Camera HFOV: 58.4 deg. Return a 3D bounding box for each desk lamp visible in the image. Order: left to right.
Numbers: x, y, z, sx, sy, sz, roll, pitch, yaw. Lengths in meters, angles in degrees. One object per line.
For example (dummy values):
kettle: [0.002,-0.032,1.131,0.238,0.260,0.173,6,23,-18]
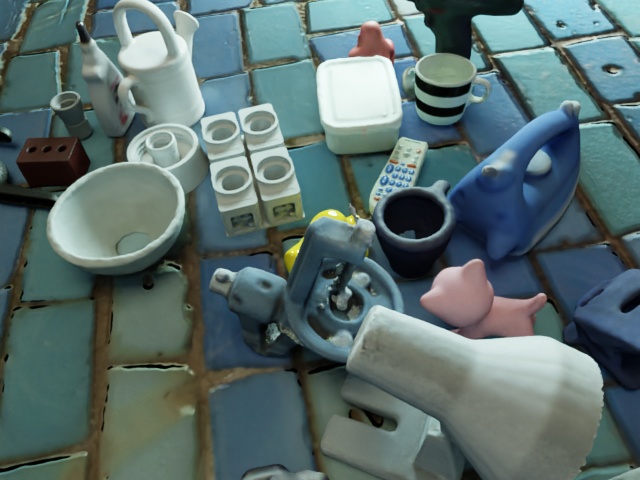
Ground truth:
desk lamp: [0.100,0.141,0.478,0.202,0.214,0.118,15,55,16]

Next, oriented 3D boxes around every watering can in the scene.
watering can: [-0.238,-0.267,0.837,0.101,0.194,0.173,0,52,5]

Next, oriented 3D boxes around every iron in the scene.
iron: [0.258,-0.097,0.696,0.118,0.141,0.259,36,63,28]

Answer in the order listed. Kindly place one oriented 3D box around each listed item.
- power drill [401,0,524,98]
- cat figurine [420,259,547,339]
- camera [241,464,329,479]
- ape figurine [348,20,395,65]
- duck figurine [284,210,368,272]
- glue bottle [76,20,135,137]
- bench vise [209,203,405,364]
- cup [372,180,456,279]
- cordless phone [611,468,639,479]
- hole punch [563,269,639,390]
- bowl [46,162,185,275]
power drill: [0.169,-0.311,0.829,0.229,0.209,0.075,-2,52,4]
cat figurine: [0.167,0.067,0.591,0.127,0.118,0.067,5,53,9]
camera: [-0.051,0.266,0.464,0.143,0.101,0.136,-11,52,-3]
ape figurine: [0.083,-0.303,0.904,0.078,0.092,0.076,-8,52,-1]
duck figurine: [0.006,0.002,0.675,0.104,0.086,0.077,-19,53,-9]
glue bottle: [-0.318,-0.238,0.835,0.037,0.173,0.078,0,52,5]
bench vise: [-0.013,0.055,0.550,0.207,0.220,0.121,-4,52,2]
cup: [0.114,-0.009,0.669,0.091,0.095,0.118,28,59,24]
cordless phone: [0.203,0.245,0.406,0.094,0.185,0.147,7,53,10]
hole punch: [0.321,0.080,0.585,0.109,0.091,0.100,-31,56,-18]
bowl: [-0.244,-0.015,0.717,0.167,0.075,0.167,-2,52,3]
